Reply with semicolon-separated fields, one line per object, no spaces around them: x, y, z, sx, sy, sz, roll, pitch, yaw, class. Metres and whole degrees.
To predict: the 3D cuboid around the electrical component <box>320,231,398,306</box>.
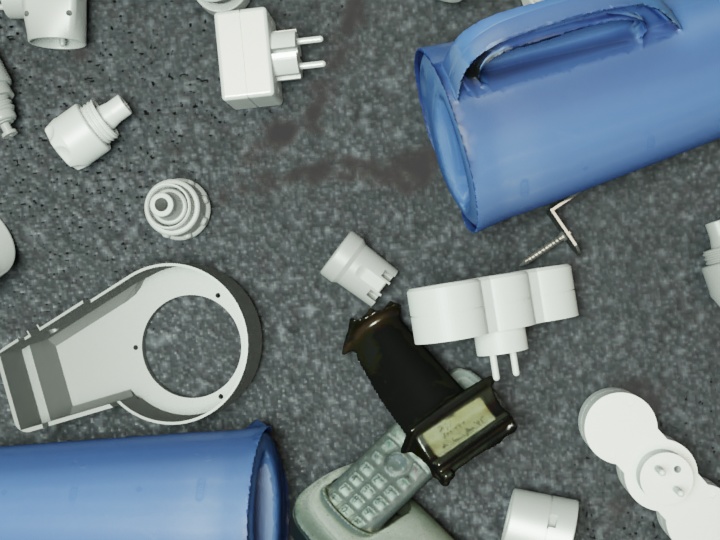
0.000;0.000;0.805;0.046;0.040;0.040;37;92;-2;electrical component

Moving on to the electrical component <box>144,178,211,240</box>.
-0.141;-0.047;0.804;0.048;0.062;0.048;0;90;4;electrical component

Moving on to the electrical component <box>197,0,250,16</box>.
-0.106;-0.216;0.806;0.045;0.055;0.045;0;90;4;electrical component

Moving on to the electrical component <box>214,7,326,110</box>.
-0.065;-0.160;0.807;0.077;0.047;0.065;-6;89;4;electrical component

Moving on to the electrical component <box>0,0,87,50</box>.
-0.249;-0.211;0.823;0.079;0.043;0.077;0;89;5;electrical component

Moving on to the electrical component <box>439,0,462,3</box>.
0.049;-0.251;0.771;0.108;0.108;0.060;36;87;4;electrical component

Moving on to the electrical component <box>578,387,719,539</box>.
0.216;0.146;0.769;0.052;0.074;0.138;-42;87;3;electrical component

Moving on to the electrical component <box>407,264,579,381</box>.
0.099;0.041;0.763;0.138;0.052;0.073;-8;89;-34;electrical component

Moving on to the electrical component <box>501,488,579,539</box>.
0.130;0.190;0.786;0.047;0.055;0.055;13;91;8;electrical component

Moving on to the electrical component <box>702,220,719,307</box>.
0.270;-0.007;0.782;0.043;0.043;0.062;-18;87;4;electrical component

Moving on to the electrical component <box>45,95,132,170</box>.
-0.204;-0.109;0.819;0.062;0.043;0.043;-35;87;2;electrical component

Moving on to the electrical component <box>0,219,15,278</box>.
-0.315;-0.017;0.803;0.099;0.099;0.064;45;99;3;electrical component

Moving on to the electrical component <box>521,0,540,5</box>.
0.140;-0.200;0.787;0.048;0.055;0.066;17;91;4;electrical component

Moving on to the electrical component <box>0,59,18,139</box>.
-0.287;-0.138;0.827;0.040;0.040;0.078;-28;88;4;electrical component
